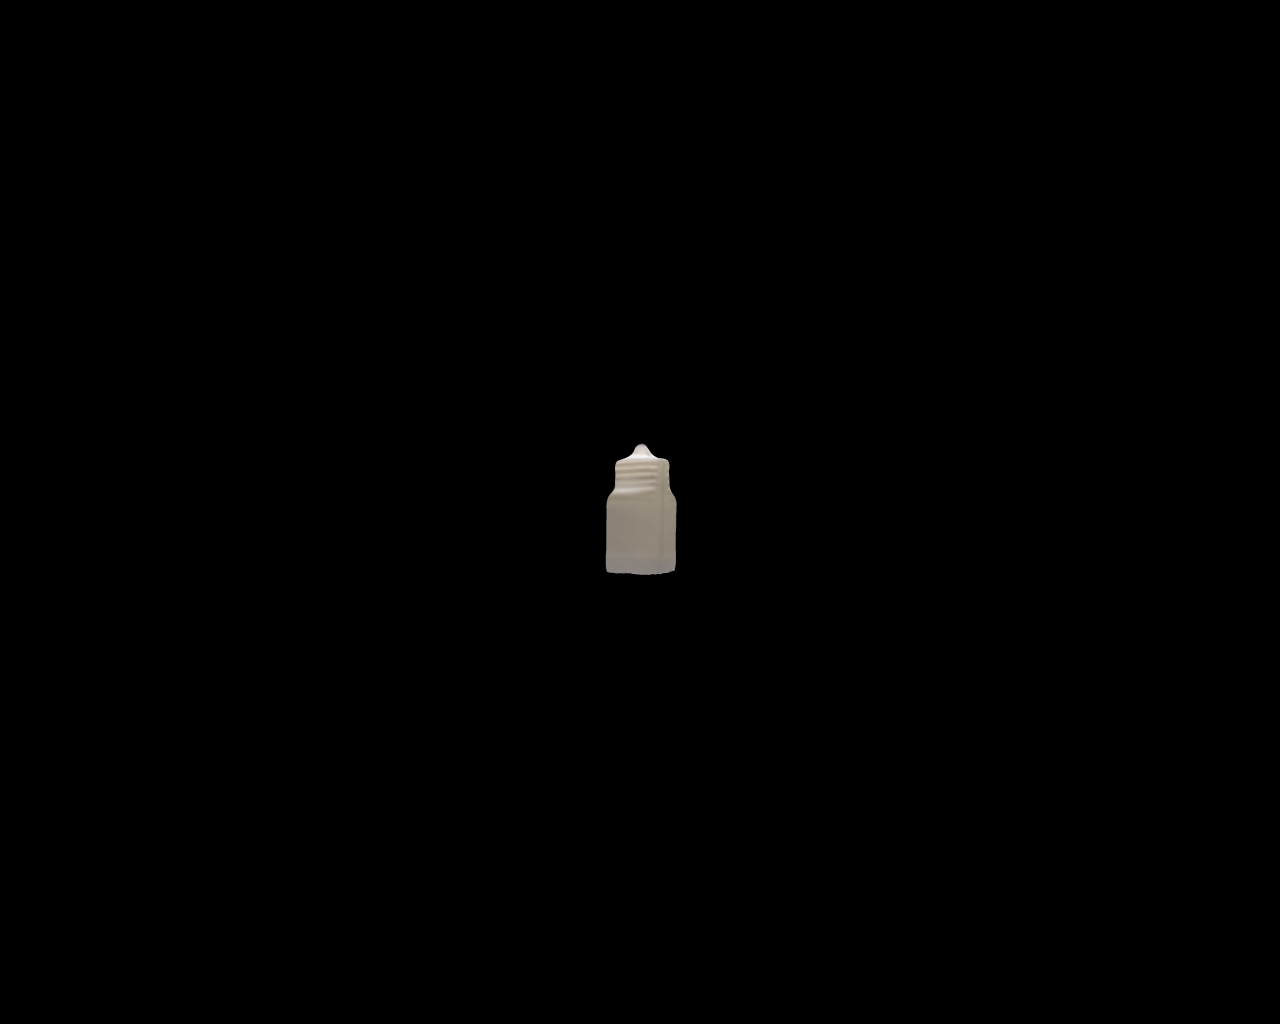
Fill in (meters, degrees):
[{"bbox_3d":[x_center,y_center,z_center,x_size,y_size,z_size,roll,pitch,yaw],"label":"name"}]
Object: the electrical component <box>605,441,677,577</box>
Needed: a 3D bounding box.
[{"bbox_3d":[0.001,-0.003,0.650,0.043,0.081,0.043,0,0,0],"label":"electrical component"}]
